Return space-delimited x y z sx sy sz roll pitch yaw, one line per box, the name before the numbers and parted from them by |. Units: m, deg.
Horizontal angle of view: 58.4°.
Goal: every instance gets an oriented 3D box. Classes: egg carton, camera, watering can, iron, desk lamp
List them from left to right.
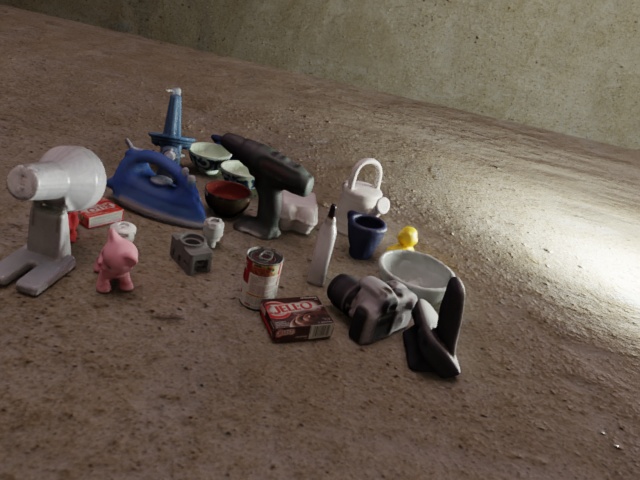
desk lamp | -0.470 -0.047 0.993 0.118 0.213 0.203 15 26 3
iron | -0.353 -0.130 1.297 0.257 0.141 0.119 21 27 15
egg carton | -0.057 -0.074 1.412 0.107 0.069 0.150 9 26 -10
watering can | 0.108 -0.107 1.417 0.172 0.194 0.101 29 30 29
camera | 0.092 0.109 1.083 0.144 0.101 0.136 -13 36 -43

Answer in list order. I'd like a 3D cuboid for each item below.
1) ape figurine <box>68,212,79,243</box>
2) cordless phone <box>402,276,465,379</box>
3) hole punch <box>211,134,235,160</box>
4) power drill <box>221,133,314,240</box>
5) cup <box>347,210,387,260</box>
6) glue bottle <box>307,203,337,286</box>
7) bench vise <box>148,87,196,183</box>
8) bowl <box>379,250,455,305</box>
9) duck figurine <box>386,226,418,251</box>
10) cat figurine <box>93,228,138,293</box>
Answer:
ape figurine | -0.503 -0.050 1.122 0.076 0.092 0.078 19 26 11
cordless phone | 0.215 0.131 1.002 0.094 0.185 0.147 9 26 -9
hole punch | -0.259 -0.261 1.664 0.108 0.091 0.101 25 28 22
power drill | -0.134 -0.117 1.301 0.229 0.208 0.076 18 26 9
cup | 0.092 -0.009 1.326 0.092 0.095 0.117 -7 33 -36
glue bottle | 0.011 0.004 1.170 0.037 0.173 0.078 13 26 0
bench vise | -0.370 -0.270 1.480 0.122 0.220 0.206 -3 31 -31
bowl | 0.196 0.090 1.202 0.167 0.075 0.167 11 26 -5
duck figurine | 0.200 0.012 1.348 0.077 0.086 0.105 19 26 10
cat figurine | -0.358 0.027 1.008 0.067 0.118 0.127 -1 30 -28
